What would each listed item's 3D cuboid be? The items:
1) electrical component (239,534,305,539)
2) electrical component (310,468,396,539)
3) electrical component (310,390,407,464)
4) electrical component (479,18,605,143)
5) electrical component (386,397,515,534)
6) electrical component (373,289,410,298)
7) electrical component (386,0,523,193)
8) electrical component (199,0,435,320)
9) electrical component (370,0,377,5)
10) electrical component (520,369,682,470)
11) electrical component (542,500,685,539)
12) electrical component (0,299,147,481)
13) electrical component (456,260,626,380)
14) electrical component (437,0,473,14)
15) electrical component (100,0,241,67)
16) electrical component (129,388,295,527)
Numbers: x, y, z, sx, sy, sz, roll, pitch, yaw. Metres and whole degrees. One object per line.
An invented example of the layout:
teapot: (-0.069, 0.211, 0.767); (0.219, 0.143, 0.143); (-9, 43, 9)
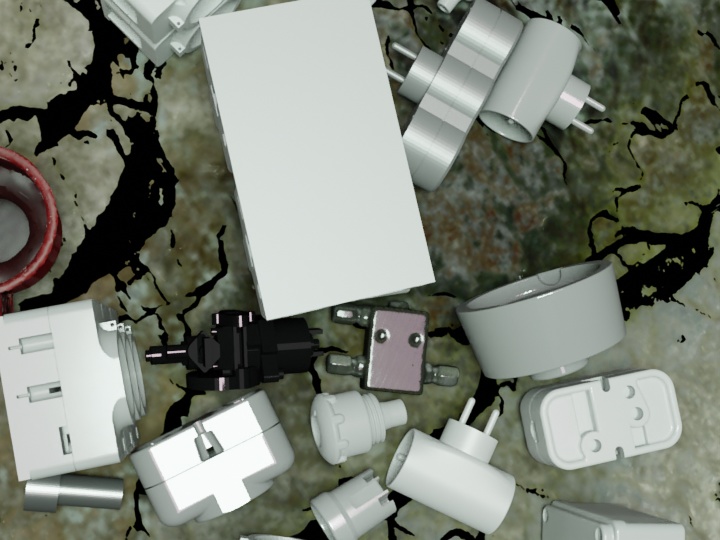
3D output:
electrical component: (-0.045, 0.206, 0.652); (0.089, 0.150, 0.061); (10, 85, -8)
electrical component: (-0.004, 0.159, 0.719); (0.046, 0.040, 0.040); (-30, 90, -15)
electrical component: (0.000, 0.102, 0.723); (0.062, 0.048, 0.048); (-11, 87, -17)
electrical component: (0.136, -0.125, 0.762); (0.079, 0.044, 0.077); (29, 81, -5)
electrical component: (0.069, 0.127, 0.730); (0.077, 0.043, 0.079); (26, 82, -5)
electrical component: (0.000, 0.000, 0.733); (0.078, 0.040, 0.040); (-8, 86, -9)
electrical component: (0.050, -0.130, 0.746); (0.074, 0.052, 0.138); (29, 81, -5)
electrical component: (-0.030, -0.070, 0.680); (0.105, 0.060, 0.186); (-13, 88, -9)
electrical component: (-0.009, -0.211, 0.747); (0.055, 0.048, 0.066); (39, 86, 1)
electrical component: (0.162, 0.101, 0.739); (0.095, 0.059, 0.053); (-11, 87, -9)
electrical component: (0.164, 0.212, 0.705); (0.056, 0.109, 0.108); (3, 85, -11)
electrical component: (-0.167, 0.069, 0.645); (0.062, 0.150, 0.089); (-10, 87, -8)
electrical component: (0.124, 0.039, 0.717); (0.108, 0.108, 0.060); (-19, 94, -10)
electrical component: (0.078, -0.209, 0.766); (0.035, 0.035, 0.061); (38, 83, -4)
electrical component: (-0.083, -0.223, 0.706); (0.060, 0.105, 0.186); (45, 80, -3)
electrical component: (-0.094, 0.124, 0.701); (0.095, 0.054, 0.059); (-26, 89, -10)
